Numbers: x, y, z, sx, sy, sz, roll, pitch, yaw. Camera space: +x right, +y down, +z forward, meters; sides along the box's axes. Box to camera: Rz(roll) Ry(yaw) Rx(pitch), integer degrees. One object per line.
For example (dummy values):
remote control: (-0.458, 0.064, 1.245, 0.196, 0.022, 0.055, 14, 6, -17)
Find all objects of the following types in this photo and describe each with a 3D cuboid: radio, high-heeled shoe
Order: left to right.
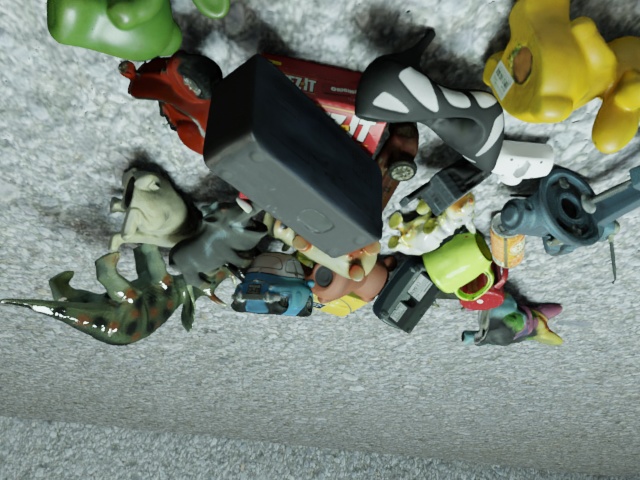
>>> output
radio: (-0.020, -0.083, 0.603, 0.073, 0.131, 0.229, -25, 136, 33)
high-heeled shoe: (0.136, -0.125, 0.632, 0.086, 0.145, 0.248, 15, 154, 51)

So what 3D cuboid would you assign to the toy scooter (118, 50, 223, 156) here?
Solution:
toy scooter: (-0.171, -0.169, 0.663, 0.135, 0.075, 0.183, 16, 159, 12)

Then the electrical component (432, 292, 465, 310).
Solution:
electrical component: (0.270, 0.108, 1.095, 0.102, 0.045, 0.078, 5, 150, -3)

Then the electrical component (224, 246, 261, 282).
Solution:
electrical component: (-0.123, 0.056, 0.979, 0.114, 0.058, 0.134, 49, 165, -21)

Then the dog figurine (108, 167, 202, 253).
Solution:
dog figurine: (-0.229, -0.038, 0.876, 0.190, 0.121, 0.172, 9, 159, -32)

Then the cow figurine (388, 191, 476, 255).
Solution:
cow figurine: (0.196, -0.024, 0.868, 0.098, 0.068, 0.167, 19, 149, -34)

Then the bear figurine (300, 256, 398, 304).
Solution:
bear figurine: (0.047, 0.049, 0.985, 0.196, 0.132, 0.120, -1, 127, -57)

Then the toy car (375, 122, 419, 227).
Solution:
toy car: (0.089, -0.087, 0.760, 0.053, 0.089, 0.202, 10, 149, -10)

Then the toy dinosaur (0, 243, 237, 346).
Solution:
toy dinosaur: (-0.323, 0.110, 0.931, 0.131, 0.192, 0.405, -23, -177, 39)

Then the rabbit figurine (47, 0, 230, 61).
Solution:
rabbit figurine: (-0.160, -0.254, 0.496, 0.159, 0.121, 0.170, 17, 131, -27)

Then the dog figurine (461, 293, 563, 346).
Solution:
dog figurine: (0.416, 0.168, 1.113, 0.219, 0.108, 0.191, 4, 168, -8)

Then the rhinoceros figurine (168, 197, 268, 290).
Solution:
rhinoceros figurine: (-0.150, -0.007, 0.834, 0.190, 0.073, 0.112, -36, 103, 17)

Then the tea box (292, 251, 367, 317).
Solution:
tea box: (0.003, 0.090, 1.073, 0.169, 0.068, 0.098, 19, 145, -24)

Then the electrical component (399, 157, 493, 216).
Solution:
electrical component: (0.172, -0.070, 0.748, 0.119, 0.048, 0.075, -34, 173, -21)

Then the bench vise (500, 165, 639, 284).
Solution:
bench vise: (0.395, -0.043, 0.770, 0.223, 0.129, 0.240, 16, 153, -18)

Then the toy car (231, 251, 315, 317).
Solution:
toy car: (-0.074, 0.069, 0.854, 0.109, 0.103, 0.161, -1, 168, 21)

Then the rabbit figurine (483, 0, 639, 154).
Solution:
rabbit figurine: (0.286, -0.177, 0.560, 0.173, 0.162, 0.121, -6, 139, -18)

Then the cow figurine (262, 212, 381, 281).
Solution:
cow figurine: (-0.002, -0.003, 0.851, 0.195, 0.085, 0.127, 26, 175, 8)

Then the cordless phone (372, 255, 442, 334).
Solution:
cordless phone: (0.189, 0.099, 1.050, 0.146, 0.089, 0.184, -57, 163, 15)
